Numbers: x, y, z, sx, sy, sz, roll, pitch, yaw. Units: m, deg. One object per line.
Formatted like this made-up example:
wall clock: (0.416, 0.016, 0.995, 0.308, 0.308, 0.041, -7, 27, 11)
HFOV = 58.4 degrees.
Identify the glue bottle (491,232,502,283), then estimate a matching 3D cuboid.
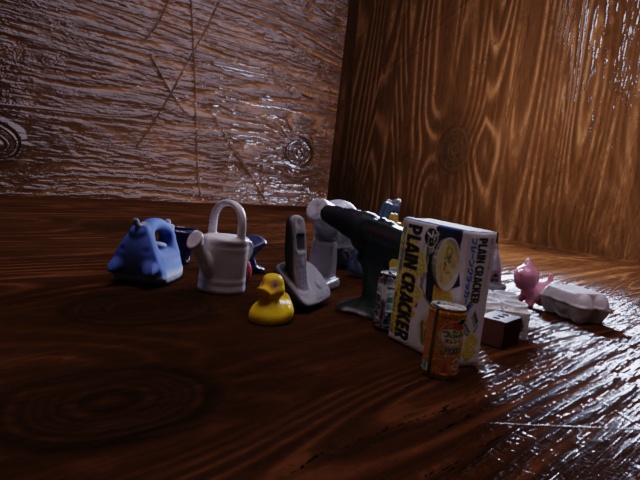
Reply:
glue bottle: (0.424, 0.066, 1.422, 0.078, 0.173, 0.037, -1, 10, -44)

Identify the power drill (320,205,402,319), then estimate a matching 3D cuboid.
power drill: (0.092, 0.045, 1.152, 0.228, 0.208, 0.076, 10, 8, 25)

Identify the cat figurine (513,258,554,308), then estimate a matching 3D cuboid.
cat figurine: (0.529, 0.106, 1.423, 0.128, 0.118, 0.067, 4, 8, -19)

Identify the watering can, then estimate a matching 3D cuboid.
watering can: (-0.202, 0.012, 1.203, 0.100, 0.194, 0.173, 8, 7, 12)

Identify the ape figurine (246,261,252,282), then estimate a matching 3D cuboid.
ape figurine: (-0.193, 0.050, 1.320, 0.076, 0.092, 0.077, 5, 7, -10)

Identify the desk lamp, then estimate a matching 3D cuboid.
desk lamp: (0.013, 0.005, 1.373, 0.117, 0.213, 0.204, 9, 8, 22)

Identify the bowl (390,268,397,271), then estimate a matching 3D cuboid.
bowl: (0.180, 0.110, 1.246, 0.167, 0.075, 0.167, 6, 7, -1)

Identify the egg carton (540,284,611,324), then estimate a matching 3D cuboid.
egg carton: (0.597, 0.148, 1.343, 0.107, 0.069, 0.150, 4, 8, -21)

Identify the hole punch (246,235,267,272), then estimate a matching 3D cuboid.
hole punch: (-0.196, 0.032, 1.460, 0.101, 0.091, 0.108, 2, 9, -32)

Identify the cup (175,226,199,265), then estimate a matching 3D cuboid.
cup: (-0.342, 0.018, 1.424, 0.092, 0.095, 0.117, 0, 10, -42)

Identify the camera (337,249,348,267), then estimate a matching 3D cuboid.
camera: (0.075, 0.028, 1.698, 0.143, 0.101, 0.137, 8, 7, 15)

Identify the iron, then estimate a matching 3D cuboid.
iron: (-0.362, 0.013, 1.263, 0.118, 0.141, 0.258, 7, 7, 6)

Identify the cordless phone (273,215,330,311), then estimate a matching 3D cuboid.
cordless phone: (-0.032, 0.041, 1.159, 0.094, 0.185, 0.148, 9, 8, 21)

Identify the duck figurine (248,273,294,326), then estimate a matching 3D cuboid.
duck figurine: (-0.084, 0.102, 1.033, 0.077, 0.086, 0.105, 10, 8, 25)

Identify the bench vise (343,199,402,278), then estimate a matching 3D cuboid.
bench vise: (0.164, -0.005, 1.562, 0.121, 0.220, 0.208, 12, 9, 36)
